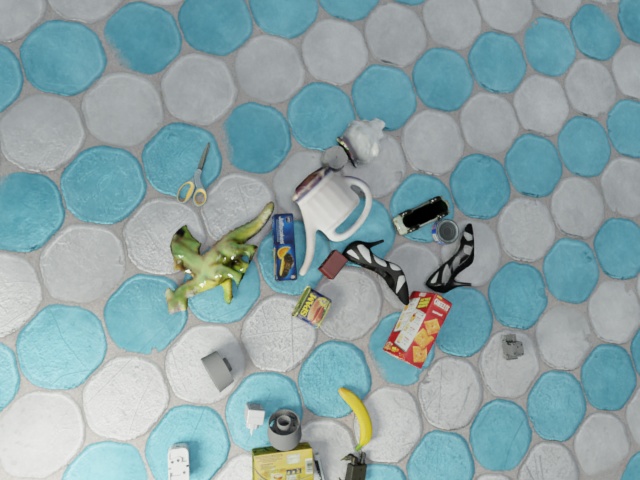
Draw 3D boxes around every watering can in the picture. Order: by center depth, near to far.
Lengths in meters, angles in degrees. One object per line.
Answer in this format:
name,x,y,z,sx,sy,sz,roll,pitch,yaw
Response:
watering can,0.005,-0.078,1.558,0.224,0.103,0.351,46,75,-4

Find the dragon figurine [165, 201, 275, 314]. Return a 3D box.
dragon figurine,-0.312,0.032,1.480,0.243,0.120,0.416,22,71,-2

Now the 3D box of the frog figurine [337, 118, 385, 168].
frog figurine,0.147,-0.321,1.617,0.160,0.121,0.139,-36,74,-3
